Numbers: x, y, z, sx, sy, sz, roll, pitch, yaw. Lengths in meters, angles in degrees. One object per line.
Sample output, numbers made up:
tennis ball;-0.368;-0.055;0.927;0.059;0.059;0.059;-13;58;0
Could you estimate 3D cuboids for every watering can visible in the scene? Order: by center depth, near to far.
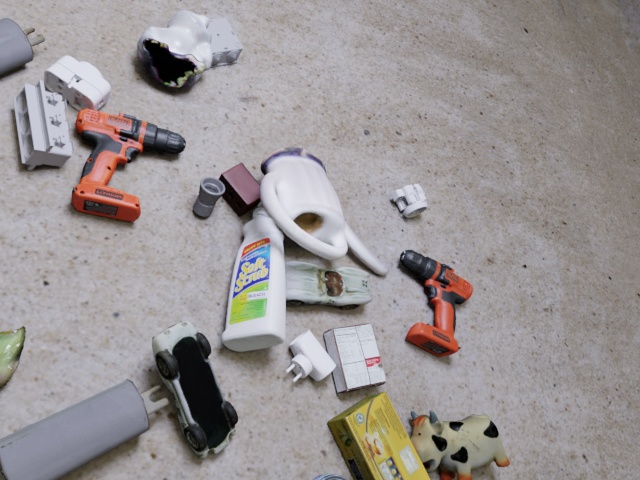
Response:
watering can;0.003;-0.050;0.986;0.344;0.103;0.229;26;36;-46

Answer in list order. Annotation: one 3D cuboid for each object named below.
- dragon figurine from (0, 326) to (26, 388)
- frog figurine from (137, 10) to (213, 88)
dragon figurine;-0.499;0.109;0.645;0.240;0.121;0.419;37;53;-30
frog figurine;-0.278;-0.378;1.006;0.137;0.120;0.163;8;48;-10
